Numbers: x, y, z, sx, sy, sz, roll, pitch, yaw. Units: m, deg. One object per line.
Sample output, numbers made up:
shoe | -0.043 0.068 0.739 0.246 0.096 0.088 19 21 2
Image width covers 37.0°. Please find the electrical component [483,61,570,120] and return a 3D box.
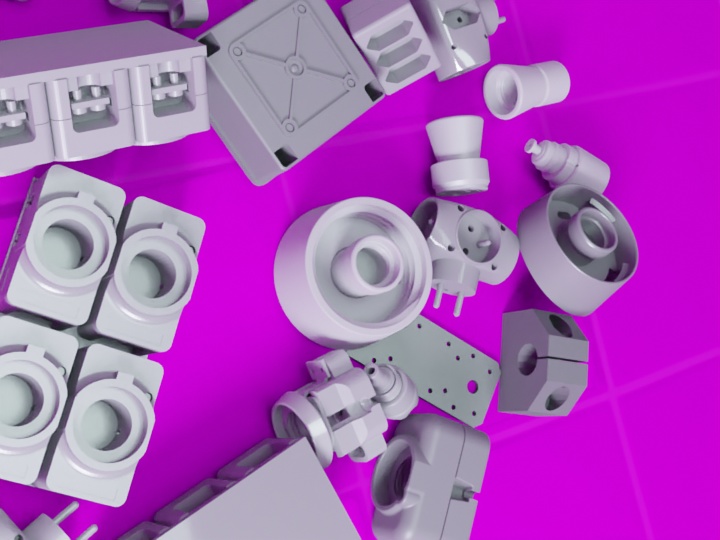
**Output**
electrical component | 0.139 -0.149 0.875 0.065 0.044 0.044 -17 91 -34

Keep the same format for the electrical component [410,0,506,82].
electrical component | 0.082 -0.197 0.849 0.079 0.043 0.077 -24 94 -29

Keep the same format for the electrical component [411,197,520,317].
electrical component | 0.074 -0.005 0.816 0.077 0.044 0.079 22 72 -24

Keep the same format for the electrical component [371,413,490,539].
electrical component | 0.047 0.153 0.772 0.059 0.054 0.095 23 72 -24

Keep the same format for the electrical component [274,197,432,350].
electrical component | 0.000 0.000 0.761 0.108 0.060 0.108 5 78 -25

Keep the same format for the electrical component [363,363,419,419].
electrical component | 0.018 0.082 0.763 0.035 0.035 0.061 -68 151 -19

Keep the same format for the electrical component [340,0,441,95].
electrical component | 0.018 -0.184 0.803 0.047 0.076 0.065 -28 138 8

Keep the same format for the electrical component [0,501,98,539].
electrical component | -0.194 0.173 0.642 0.079 0.044 0.077 -41 103 -28

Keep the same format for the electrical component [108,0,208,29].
electrical component | -0.138 -0.203 0.721 0.057 0.058 0.078 -8 86 -32

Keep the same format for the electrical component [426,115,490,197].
electrical component | 0.076 -0.087 0.828 0.045 0.045 0.055 -3 85 -29

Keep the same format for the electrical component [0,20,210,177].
electrical component | -0.179 -0.105 0.660 0.150 0.089 0.061 -17 120 -30

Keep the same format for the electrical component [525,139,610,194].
electrical component | 0.168 -0.084 0.881 0.078 0.040 0.040 27 71 -23

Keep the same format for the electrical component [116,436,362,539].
electrical component | -0.085 0.184 0.690 0.150 0.062 0.089 -32 98 -29

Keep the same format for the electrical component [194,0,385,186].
electrical component | -0.057 -0.134 0.756 0.109 0.056 0.108 -40 102 -27

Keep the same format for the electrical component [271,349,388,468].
electrical component | -0.023 0.102 0.740 0.057 0.058 0.078 -26 95 -32

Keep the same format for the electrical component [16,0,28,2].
electrical component | -0.218 -0.206 0.691 0.035 0.035 0.061 12 75 -27

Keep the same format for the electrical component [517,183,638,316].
electrical component | 0.168 -0.017 0.848 0.099 0.064 0.099 17 54 -24

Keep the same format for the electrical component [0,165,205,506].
electrical component | -0.174 0.041 0.663 0.105 0.060 0.186 21 73 -25
